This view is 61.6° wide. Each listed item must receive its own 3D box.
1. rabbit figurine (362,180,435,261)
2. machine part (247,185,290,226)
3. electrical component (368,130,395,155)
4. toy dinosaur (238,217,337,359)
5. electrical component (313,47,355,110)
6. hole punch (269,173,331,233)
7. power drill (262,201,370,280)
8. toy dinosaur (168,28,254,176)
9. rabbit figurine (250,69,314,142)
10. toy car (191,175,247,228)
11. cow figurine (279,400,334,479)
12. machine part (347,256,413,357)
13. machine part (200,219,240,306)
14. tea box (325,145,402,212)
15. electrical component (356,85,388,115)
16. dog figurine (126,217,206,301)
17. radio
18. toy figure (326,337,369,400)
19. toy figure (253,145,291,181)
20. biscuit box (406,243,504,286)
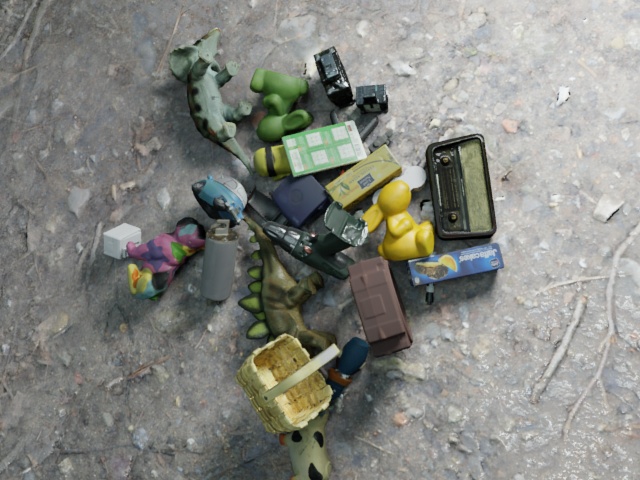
[{"bbox_3d":[0.171,-0.047,1.200,0.163,0.122,0.173,-6,108,27],"label":"rabbit figurine"},{"bbox_3d":[-0.129,-0.072,1.332,0.139,0.039,0.084,44,98,14],"label":"machine part"},{"bbox_3d":[0.138,-0.219,1.270,0.094,0.063,0.021,-43,76,7],"label":"electrical component"},{"bbox_3d":[-0.090,0.142,1.263,0.199,0.105,0.471,-19,74,15],"label":"toy dinosaur"},{"bbox_3d":[0.034,-0.387,1.282,0.058,0.134,0.115,-22,80,11],"label":"electrical component"},{"bbox_3d":[-0.045,-0.100,1.272,0.116,0.092,0.142,-39,79,-11],"label":"hole punch"},{"bbox_3d":[-0.002,-0.004,1.195,0.232,0.207,0.086,34,50,-11],"label":"power drill"},{"bbox_3d":[-0.278,-0.344,1.364,0.192,0.131,0.404,-8,93,51],"label":"toy dinosaur"},{"bbox_3d":[-0.095,-0.322,1.335,0.159,0.121,0.170,18,106,9],"label":"rabbit figurine"},{"bbox_3d":[-0.234,-0.105,1.312,0.162,0.109,0.103,26,63,41],"label":"toy car"},{"bbox_3d":[-0.022,0.447,1.214,0.127,0.085,0.195,-17,77,17],"label":"cow figurine"},{"bbox_3d":[0.133,0.142,1.153,0.087,0.201,0.201,-18,78,7],"label":"machine part"},{"bbox_3d":[-0.241,0.058,1.286,0.079,0.079,0.243,21,118,16],"label":"machine part"},{"bbox_3d":[0.104,-0.139,1.248,0.169,0.098,0.068,-36,82,9],"label":"tea box"},{"bbox_3d":[0.120,-0.335,1.262,0.075,0.119,0.047,-2,83,16],"label":"electrical component"},{"bbox_3d":[-0.364,0.046,1.342,0.219,0.108,0.191,-10,80,10],"label":"dog figurine"},{"bbox_3d":[0.314,-0.113,1.207,0.131,0.073,0.229,-7,81,13],"label":"radio"},{"bbox_3d":[0.057,0.296,1.228,0.064,0.057,0.154,34,97,22],"label":"toy figure"},{"bbox_3d":[-0.074,-0.201,1.308,0.180,0.089,0.082,-5,74,16],"label":"toy figure"},{"bbox_3d":[0.295,0.055,1.182,0.203,0.063,0.059,-13,83,4],"label":"biscuit box"}]
